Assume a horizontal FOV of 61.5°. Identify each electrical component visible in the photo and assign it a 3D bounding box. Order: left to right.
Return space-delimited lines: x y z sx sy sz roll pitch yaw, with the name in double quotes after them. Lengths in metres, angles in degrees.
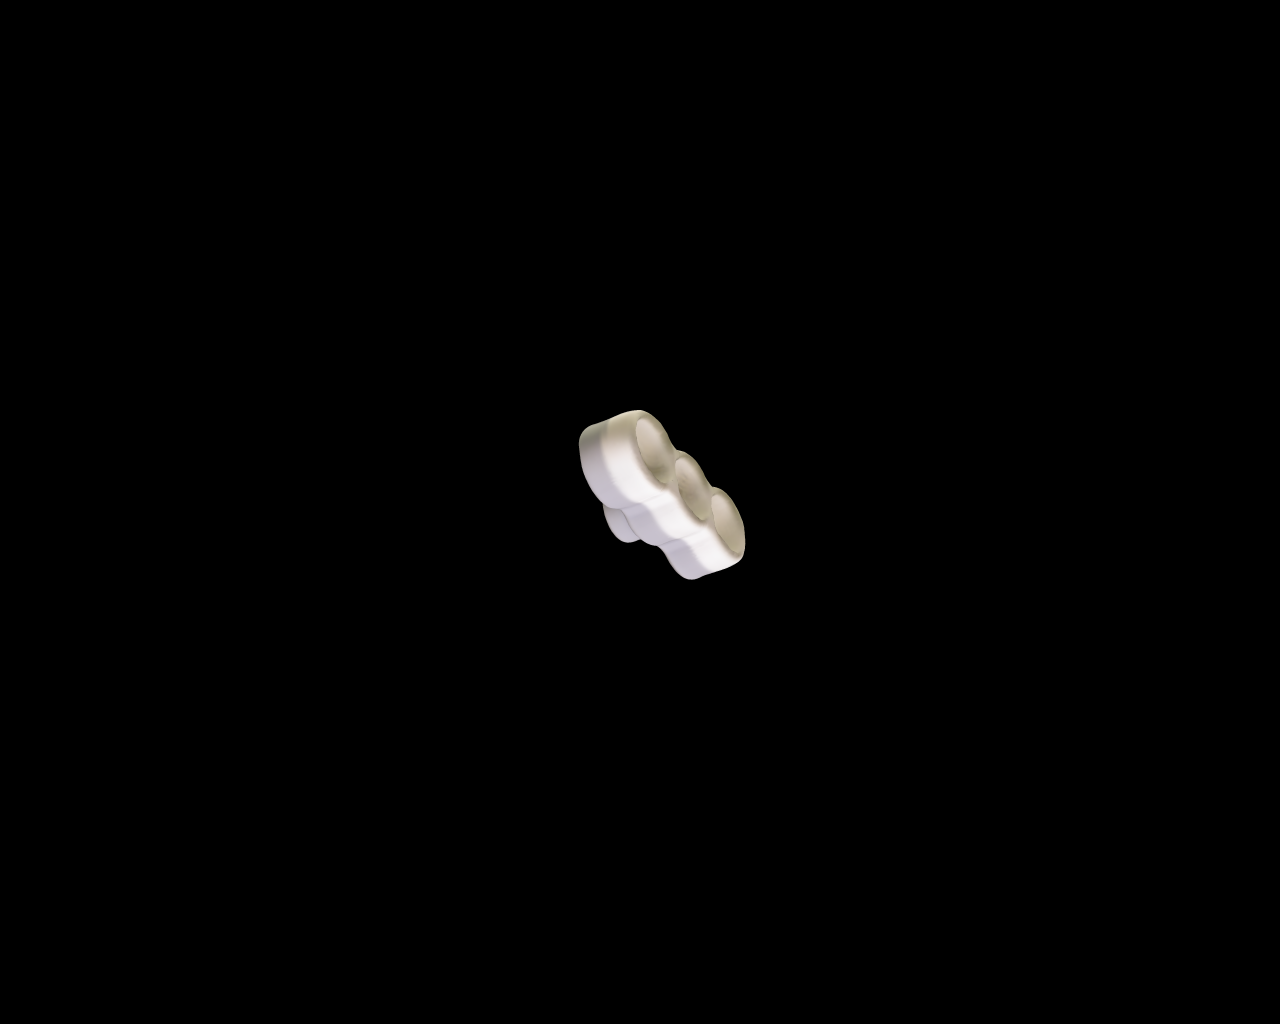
0.001 -0.003 0.650 0.073 0.052 0.138 -20 -40 25 "electrical component"
